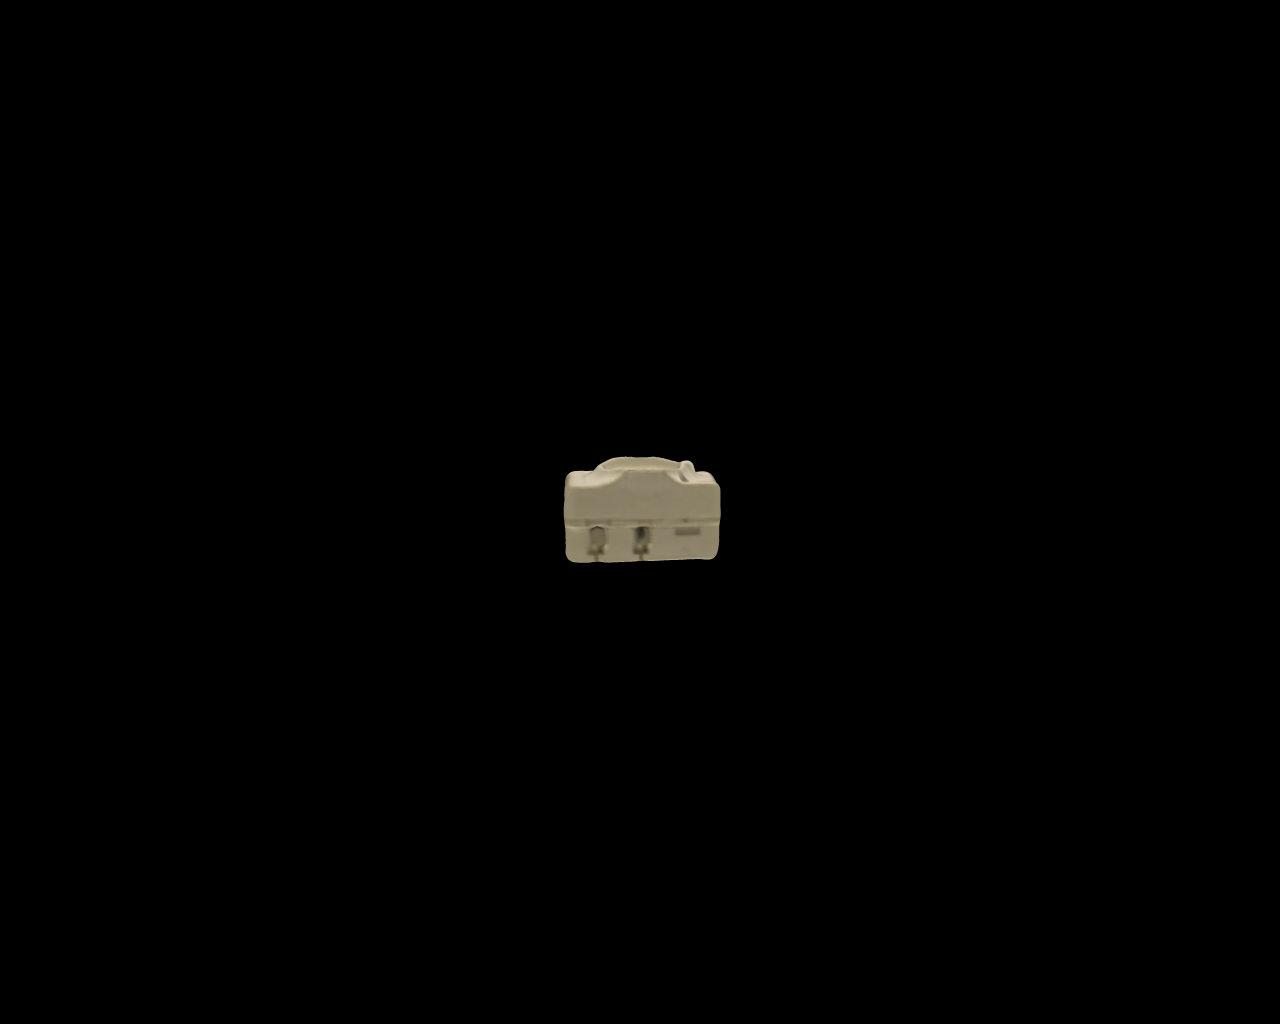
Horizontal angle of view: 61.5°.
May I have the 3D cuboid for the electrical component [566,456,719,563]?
[{"bbox_3d":[0.001,-0.003,0.650,0.089,0.055,0.050,0,12,-2],"label":"electrical component"}]
